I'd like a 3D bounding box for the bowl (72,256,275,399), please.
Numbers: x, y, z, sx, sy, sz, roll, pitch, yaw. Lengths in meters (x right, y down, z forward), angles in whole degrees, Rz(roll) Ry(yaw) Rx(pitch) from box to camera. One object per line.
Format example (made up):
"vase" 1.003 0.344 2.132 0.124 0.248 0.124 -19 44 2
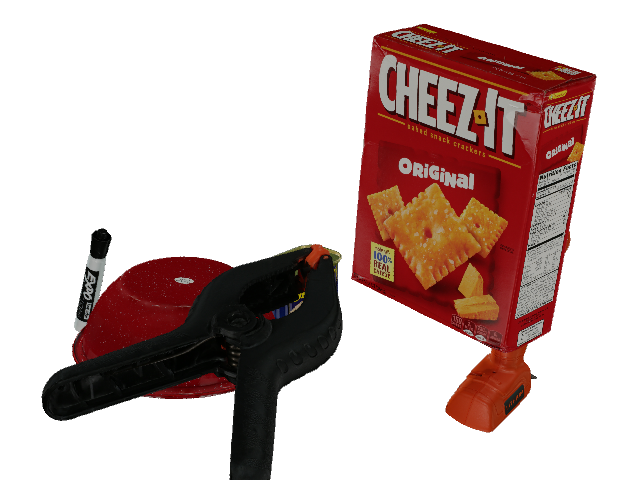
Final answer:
"bowl" -0.103 0.054 0.792 0.162 0.055 0.162 2 22 -1

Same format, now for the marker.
"marker" -0.222 0.039 1.041 0.020 0.121 0.020 13 33 -9

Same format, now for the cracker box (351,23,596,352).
"cracker box" 0.109 -0.041 0.825 0.071 0.214 0.164 -22 36 -41

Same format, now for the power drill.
"power drill" 0.166 0.081 0.986 0.057 0.188 0.184 25 32 27

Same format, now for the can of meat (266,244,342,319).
"can of meat" -0.025 0.060 1.121 0.058 0.084 0.101 18 27 38

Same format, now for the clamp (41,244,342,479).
"clamp" -0.035 0.060 0.523 0.120 0.039 0.171 31 47 27
